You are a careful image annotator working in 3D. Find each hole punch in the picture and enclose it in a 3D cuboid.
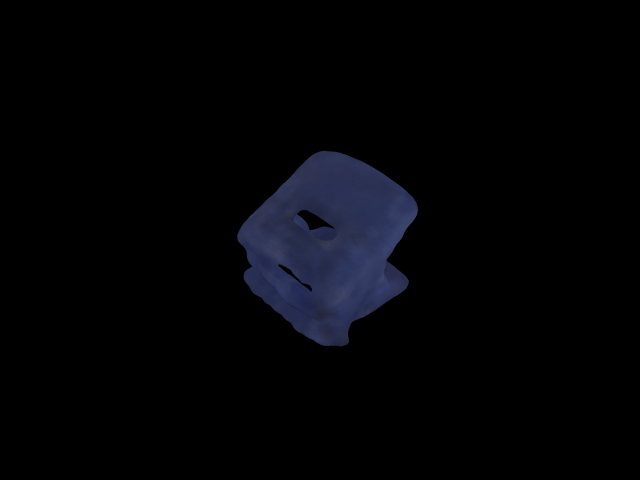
[{"bbox_3d":[0.004,0.001,0.400,0.101,0.091,0.108,-29,46,-33],"label":"hole punch"}]
